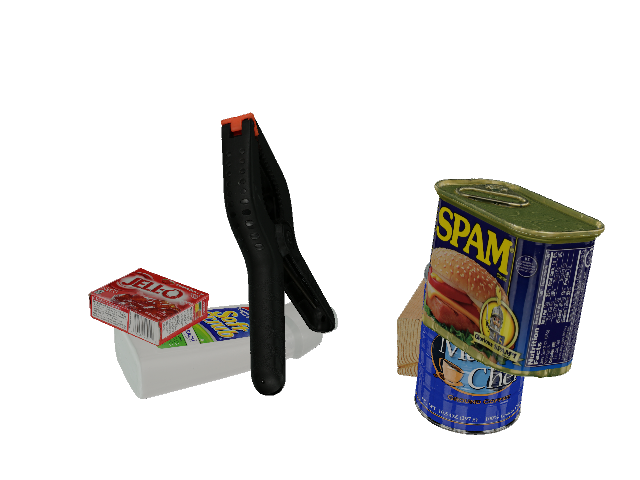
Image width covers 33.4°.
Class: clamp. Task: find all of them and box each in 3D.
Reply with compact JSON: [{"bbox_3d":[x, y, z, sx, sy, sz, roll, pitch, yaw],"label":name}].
[{"bbox_3d":[-0.037,0.004,0.851,0.036,0.210,0.164,-11,3,17],"label":"clamp"}]

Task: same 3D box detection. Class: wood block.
[{"bbox_3d":[0.180,0.118,1.557,0.091,0.090,0.205,5,20,17],"label":"wood block"}]

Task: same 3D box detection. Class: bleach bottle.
[{"bbox_3d":[-0.102,0.110,1.226,0.250,0.068,0.103,-11,33,-24],"label":"bleach bottle"}]

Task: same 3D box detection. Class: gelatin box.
[{"bbox_3d":[-0.163,0.061,1.012,0.089,0.030,0.073,19,28,28],"label":"gelatin box"}]

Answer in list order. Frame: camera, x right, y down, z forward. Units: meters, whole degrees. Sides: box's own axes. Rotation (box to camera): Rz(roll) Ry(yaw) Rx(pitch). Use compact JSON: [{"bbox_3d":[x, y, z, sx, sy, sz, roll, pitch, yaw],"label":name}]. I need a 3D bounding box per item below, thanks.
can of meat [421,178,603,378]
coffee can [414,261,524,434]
[{"bbox_3d":[0.102,0.019,0.592,0.057,0.084,0.102,-3,20,-28],"label":"can of meat"},{"bbox_3d":[0.143,0.094,0.996,0.103,0.140,0.103,1,26,-1],"label":"coffee can"}]
